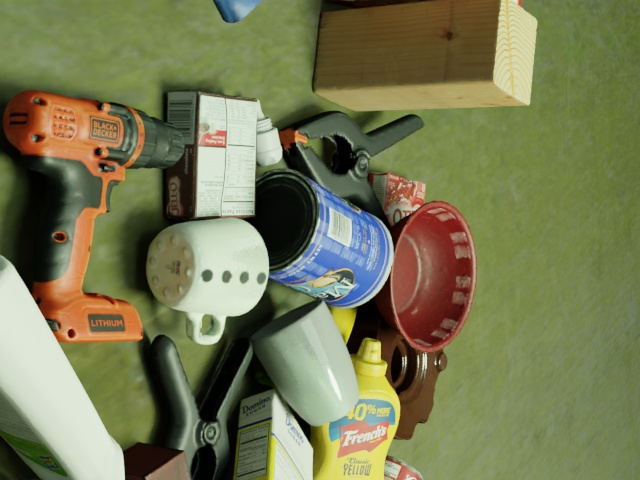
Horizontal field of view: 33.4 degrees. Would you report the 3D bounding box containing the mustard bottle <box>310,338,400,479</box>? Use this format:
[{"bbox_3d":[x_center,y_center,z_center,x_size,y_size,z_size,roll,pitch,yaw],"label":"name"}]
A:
[{"bbox_3d":[0.034,0.195,1.100,0.096,0.058,0.192,8,97,-28],"label":"mustard bottle"}]

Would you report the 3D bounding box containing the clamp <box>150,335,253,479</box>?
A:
[{"bbox_3d":[-0.115,0.161,0.940,0.120,0.039,0.171,20,73,-45],"label":"clamp"}]

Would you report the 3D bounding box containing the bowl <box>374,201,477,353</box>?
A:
[{"bbox_3d":[0.103,0.037,1.142,0.161,0.055,0.162,-6,97,-50],"label":"bowl"}]

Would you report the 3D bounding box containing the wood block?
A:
[{"bbox_3d":[0.105,-0.187,1.093,0.090,0.206,0.091,14,81,-55],"label":"wood block"}]

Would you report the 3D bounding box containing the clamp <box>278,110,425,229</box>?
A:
[{"bbox_3d":[0.035,-0.069,1.125,0.209,0.036,0.164,9,84,-47],"label":"clamp"}]

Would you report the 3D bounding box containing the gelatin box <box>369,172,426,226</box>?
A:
[{"bbox_3d":[0.088,-0.036,1.233,0.089,0.030,0.073,11,84,-55],"label":"gelatin box"}]

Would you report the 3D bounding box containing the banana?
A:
[{"bbox_3d":[0.003,0.095,1.108,0.197,0.037,0.069,-56,135,-37],"label":"banana"}]

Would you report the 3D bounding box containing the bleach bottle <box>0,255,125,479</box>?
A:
[{"bbox_3d":[-0.208,0.114,0.761,0.068,0.103,0.251,-50,137,-31],"label":"bleach bottle"}]

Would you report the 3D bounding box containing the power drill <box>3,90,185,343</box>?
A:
[{"bbox_3d":[-0.172,-0.015,0.830,0.184,0.057,0.187,5,86,-58],"label":"power drill"}]

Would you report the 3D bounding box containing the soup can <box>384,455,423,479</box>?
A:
[{"bbox_3d":[0.065,0.299,1.185,0.068,0.069,0.102,59,47,-39],"label":"soup can"}]

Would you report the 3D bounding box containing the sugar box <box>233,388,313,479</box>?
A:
[{"bbox_3d":[-0.043,0.230,0.974,0.176,0.048,0.093,-93,159,-58],"label":"sugar box"}]

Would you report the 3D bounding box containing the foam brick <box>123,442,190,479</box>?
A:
[{"bbox_3d":[-0.141,0.217,0.891,0.052,0.051,0.078,-27,113,-54],"label":"foam brick"}]

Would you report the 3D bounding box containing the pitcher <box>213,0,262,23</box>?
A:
[{"bbox_3d":[-0.129,-0.265,0.818,0.242,0.145,0.149,-12,66,-52],"label":"pitcher"}]

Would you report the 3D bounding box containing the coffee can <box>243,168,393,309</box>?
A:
[{"bbox_3d":[-0.007,0.001,1.030,0.140,0.103,0.103,27,70,-53],"label":"coffee can"}]

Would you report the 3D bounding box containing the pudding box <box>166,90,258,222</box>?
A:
[{"bbox_3d":[-0.096,-0.074,0.953,0.089,0.039,0.113,-4,98,-58],"label":"pudding box"}]

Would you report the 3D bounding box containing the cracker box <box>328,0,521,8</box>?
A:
[{"bbox_3d":[0.094,-0.277,1.109,0.213,0.164,0.072,-1,94,-56],"label":"cracker box"}]
